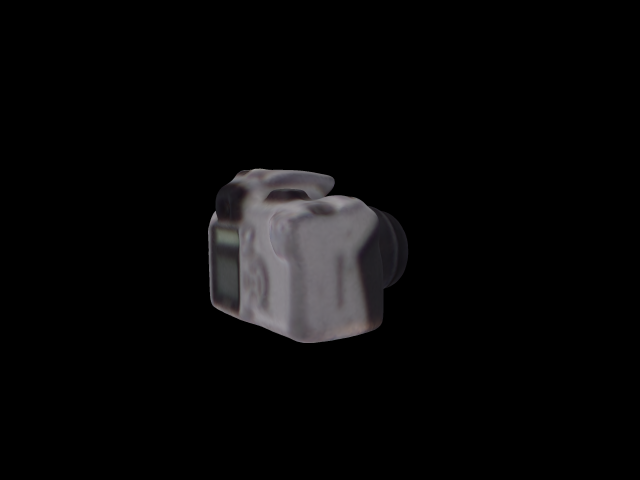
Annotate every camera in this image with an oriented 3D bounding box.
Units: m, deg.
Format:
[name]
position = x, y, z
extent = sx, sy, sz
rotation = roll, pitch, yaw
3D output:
[camera]
position = 0.004, 0.001, 0.400
extent = 0.137, 0.101, 0.142
rotation = -3, 6, -33
